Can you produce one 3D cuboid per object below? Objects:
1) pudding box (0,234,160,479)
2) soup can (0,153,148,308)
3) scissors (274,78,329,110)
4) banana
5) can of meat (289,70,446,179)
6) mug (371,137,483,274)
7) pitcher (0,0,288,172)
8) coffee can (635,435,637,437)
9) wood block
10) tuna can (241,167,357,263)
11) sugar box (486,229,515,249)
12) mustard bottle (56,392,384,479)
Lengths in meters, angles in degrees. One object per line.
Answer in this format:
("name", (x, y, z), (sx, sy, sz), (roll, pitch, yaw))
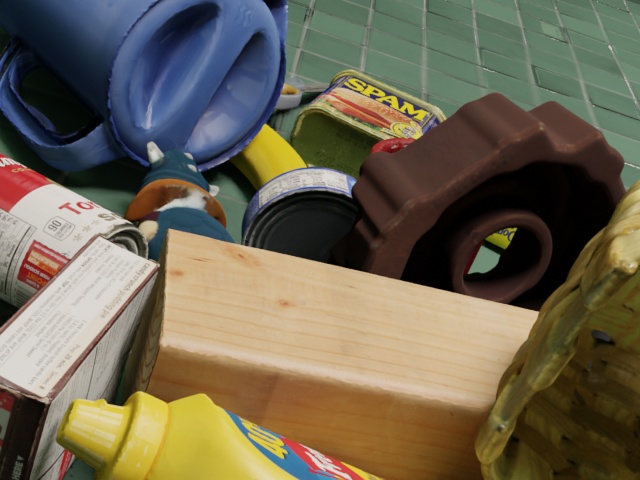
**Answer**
("pudding box", (-0.114, 0.062, 0.454), (0.039, 0.090, 0.113), (23, 30, 2))
("soup can", (-0.148, 0.002, 0.544), (0.102, 0.068, 0.068), (26, 30, 20))
("scissors", (-0.042, -0.126, 0.853), (0.096, 0.016, 0.201), (15, 14, 6))
("banana", (-0.053, -0.058, 0.740), (0.069, 0.037, 0.198), (-4, 38, -32))
("can of meat", (0.036, -0.078, 0.811), (0.102, 0.057, 0.083), (26, 33, 9))
("mug", (0.069, -0.011, 0.694), (0.093, 0.082, 0.117), (32, 32, 18))
("pitcher", (-0.151, -0.147, 0.738), (0.148, 0.145, 0.243), (-1, 28, -43))
("coffee can", (0.209, 0.120, 0.546), (0.140, 0.103, 0.102), (26, 30, 8))
("wood block", (0.015, 0.075, 0.512), (0.206, 0.091, 0.090), (13, 31, -14))
("tuna can", (-0.004, 0.001, 0.626), (0.086, 0.086, 0.034), (14, 28, -12))
("sugar box", (0.155, -0.048, 0.847), (0.093, 0.048, 0.176), (29, 27, 14))
("mustard bottle", (-0.012, 0.107, 0.421), (0.191, 0.058, 0.096), (26, -4, -16))
